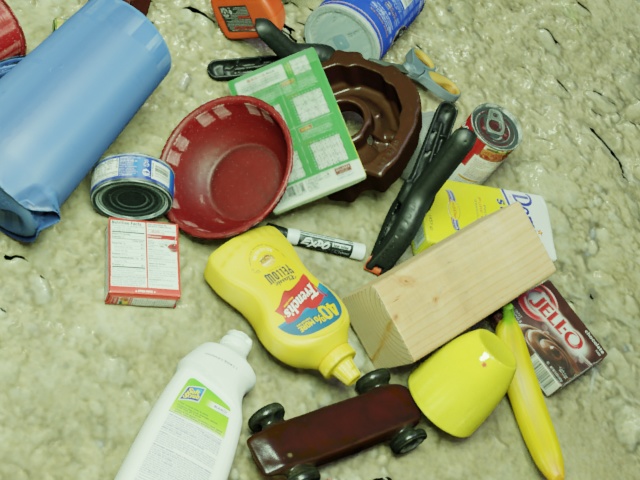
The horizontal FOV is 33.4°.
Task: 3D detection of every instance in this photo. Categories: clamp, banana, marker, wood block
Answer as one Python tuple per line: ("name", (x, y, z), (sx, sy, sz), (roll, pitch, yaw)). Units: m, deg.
("clamp", (0.109, -0.056, 1.183), (0.036, 0.210, 0.164), (25, 23, -7))
("banana", (0.223, 0.169, 1.158), (0.037, 0.069, 0.198), (-19, 74, 9))
("marker", (-0.008, 0.001, 1.185), (0.121, 0.020, 0.020), (13, 56, -17))
("clamp", (-0.045, -0.207, 1.263), (0.171, 0.120, 0.039), (15, 67, -42))
("wood block", (0.138, 0.049, 1.147), (0.205, 0.091, 0.090), (-29, 90, -26))

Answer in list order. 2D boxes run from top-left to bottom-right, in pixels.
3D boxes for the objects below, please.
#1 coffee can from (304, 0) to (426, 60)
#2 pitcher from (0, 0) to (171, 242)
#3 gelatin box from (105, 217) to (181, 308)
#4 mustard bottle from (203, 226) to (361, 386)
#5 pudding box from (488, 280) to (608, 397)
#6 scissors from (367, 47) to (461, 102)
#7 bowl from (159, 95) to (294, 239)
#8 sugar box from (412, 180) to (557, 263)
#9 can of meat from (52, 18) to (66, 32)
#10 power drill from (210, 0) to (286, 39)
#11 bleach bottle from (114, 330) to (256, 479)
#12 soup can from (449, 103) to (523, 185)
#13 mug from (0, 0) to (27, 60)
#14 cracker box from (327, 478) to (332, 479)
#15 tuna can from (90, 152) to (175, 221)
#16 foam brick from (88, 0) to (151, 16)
("coffee can", (0.058, -0.282, 1.336), (0.103, 0.103, 0.140), (37, 53, 0))
("pitcher", (-0.267, -0.131, 1.055), (0.149, 0.145, 0.242), (46, 64, -18))
("gelatin box", (-0.181, 0.023, 1.088), (0.073, 0.030, 0.089), (5, 59, -20))
("mustard bottle", (-0.027, 0.074, 1.090), (0.096, 0.058, 0.192), (-26, 64, -38))
("pudding box", (0.261, 0.111, 1.224), (0.089, 0.039, 0.113), (-25, 73, -34))
("scissors", (0.105, -0.221, 1.326), (0.201, 0.016, 0.096), (17, 37, -46))
("bowl", (-0.092, -0.071, 1.140), (0.162, 0.055, 0.162), (-7, 71, 22))
("sugar box", (0.191, -0.018, 1.269), (0.176, 0.048, 0.093), (6, 60, -19))
("can of meat", (-0.251, -0.194, 1.175), (0.083, 0.058, 0.102), (2, 60, -20))
("power drill", (-0.027, -0.312, 1.291), (0.187, 0.185, 0.057), (-45, 124, -34))
("bleach bottle", (-0.116, 0.191, 0.995), (0.102, 0.068, 0.250), (30, 51, -5))
("soup can", (0.189, -0.108, 1.288), (0.068, 0.102, 0.068), (11, 57, -18))
("mug", (-0.377, -0.213, 1.119), (0.117, 0.093, 0.081), (25, 52, 32))
("cracker box", (0.029, 0.349, 0.956), (0.164, 0.072, 0.213), (29, 54, -4))
("tuna can", (-0.192, -0.053, 1.095), (0.086, 0.086, 0.034), (9, 59, -19))
("foam brick", (-0.229, -0.275, 1.221), (0.053, 0.078, 0.051), (38, 54, 2))
